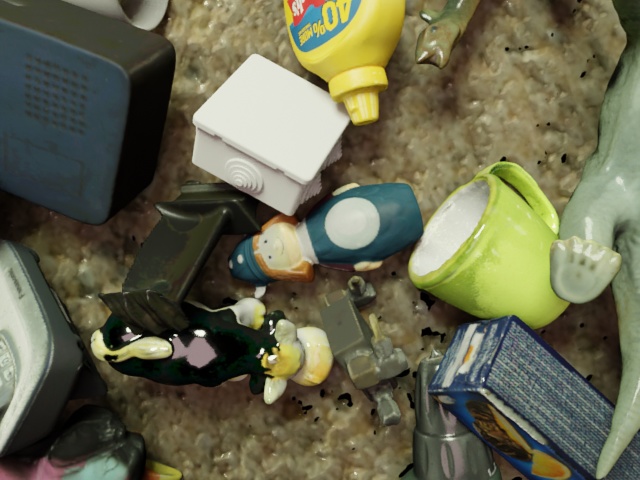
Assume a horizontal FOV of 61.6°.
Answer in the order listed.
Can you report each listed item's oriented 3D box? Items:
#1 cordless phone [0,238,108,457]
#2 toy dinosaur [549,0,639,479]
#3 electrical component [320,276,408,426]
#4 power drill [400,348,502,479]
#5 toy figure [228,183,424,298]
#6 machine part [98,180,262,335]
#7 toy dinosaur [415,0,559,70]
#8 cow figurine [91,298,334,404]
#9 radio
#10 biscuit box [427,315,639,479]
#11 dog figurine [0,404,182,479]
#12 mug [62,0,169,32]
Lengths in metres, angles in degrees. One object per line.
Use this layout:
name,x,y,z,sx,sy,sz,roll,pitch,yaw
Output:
cordless phone,-0.256,0.095,0.357,0.184,0.088,0.147,-32,51,-21
toy dinosaur,0.231,-0.068,0.346,0.131,0.192,0.404,22,108,34
electrical component,0.034,0.073,0.393,0.045,0.102,0.078,-33,115,7
power drill,0.040,0.218,0.409,0.207,0.086,0.232,-18,90,-3
toy figure,-0.001,-0.002,0.410,0.155,0.057,0.064,-17,52,5
machine part,-0.093,0.003,0.379,0.084,0.139,0.039,8,137,18
toy dinosaur,0.146,-0.338,0.368,0.199,0.105,0.471,23,88,5
cow figurine,-0.072,0.077,0.395,0.167,0.098,0.068,6,86,3
radio,-0.229,-0.109,0.385,0.230,0.073,0.131,21,123,3
biscuit box,0.173,0.140,0.376,0.202,0.059,0.063,41,61,-9
dog figurine,-0.221,0.210,0.402,0.219,0.108,0.191,7,101,-4
mug,-0.178,-0.214,0.400,0.107,0.081,0.109,8,96,11
